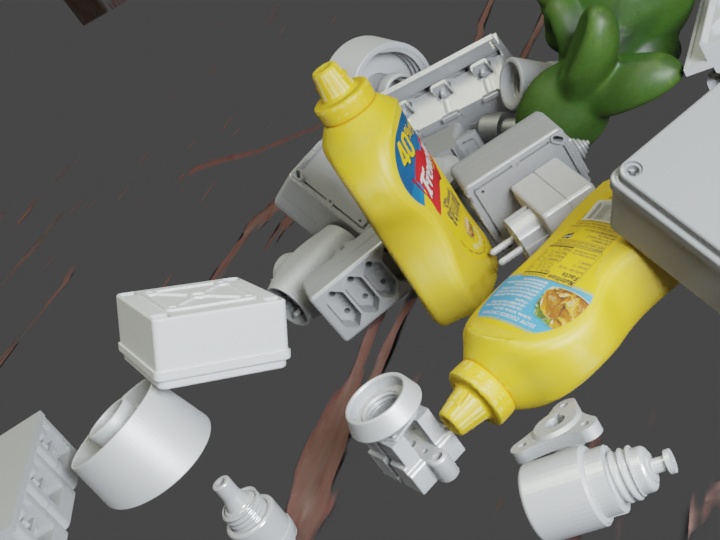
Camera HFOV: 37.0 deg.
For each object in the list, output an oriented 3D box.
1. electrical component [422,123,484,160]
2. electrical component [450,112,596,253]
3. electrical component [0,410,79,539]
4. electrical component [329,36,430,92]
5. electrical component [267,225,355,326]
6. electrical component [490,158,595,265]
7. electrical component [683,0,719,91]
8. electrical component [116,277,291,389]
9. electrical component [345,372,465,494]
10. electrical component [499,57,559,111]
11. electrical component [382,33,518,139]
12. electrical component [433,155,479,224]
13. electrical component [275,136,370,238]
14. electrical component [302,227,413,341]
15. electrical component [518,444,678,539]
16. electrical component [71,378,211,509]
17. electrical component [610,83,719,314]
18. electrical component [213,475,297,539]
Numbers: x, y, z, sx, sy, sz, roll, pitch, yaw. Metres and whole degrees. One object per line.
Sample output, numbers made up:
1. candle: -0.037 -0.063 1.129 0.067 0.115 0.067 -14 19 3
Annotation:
1. electrical component: 0.073 -0.090 0.910 0.081 0.042 0.063 -23 25 24
2. electrical component: 0.123 -0.070 0.785 0.096 0.061 0.061 -33 24 5
3. electrical component: -0.269 0.189 0.819 0.089 0.061 0.150 -32 25 7
4. electrical component: 0.024 -0.172 1.048 0.108 0.108 0.060 -44 32 -18
5. electrical component: -0.046 0.004 0.891 0.077 0.043 0.079 -48 27 -26
6. electrical component: 0.123 -0.029 0.729 0.077 0.047 0.065 -34 24 3
7. electrical component: 0.282 -0.173 0.766 0.079 0.063 0.121 -17 31 36
8. electrical component: -0.125 0.046 0.845 0.109 0.056 0.109 -8 13 -26
9. electrical component: 0.023 0.093 0.627 0.048 0.055 0.066 -44 26 -18
10. electrical component: 0.156 -0.157 0.902 0.065 0.044 0.044 -6 18 -18
11. electrical component: 0.085 -0.151 0.970 0.121 0.079 0.063 -25 56 22
12. electrical component: 0.054 -0.050 0.851 0.080 0.051 0.080 -29 25 15
13. electrical component: -0.016 -0.057 0.919 0.061 0.096 0.061 -52 1 -32
14. electrical component: 0.000 0.000 0.828 0.083 0.047 0.075 -39 24 2
15. electrical component: 0.113 0.103 0.515 0.078 0.040 0.040 -24 27 23
16. electrical component: -0.170 0.132 0.823 0.099 0.064 0.099 -42 15 14
17. electrical component: 0.207 -0.038 0.568 0.109 0.056 0.109 -39 60 -13
18. electrical component: -0.065 0.146 0.638 0.035 0.061 0.035 -28 25 15
